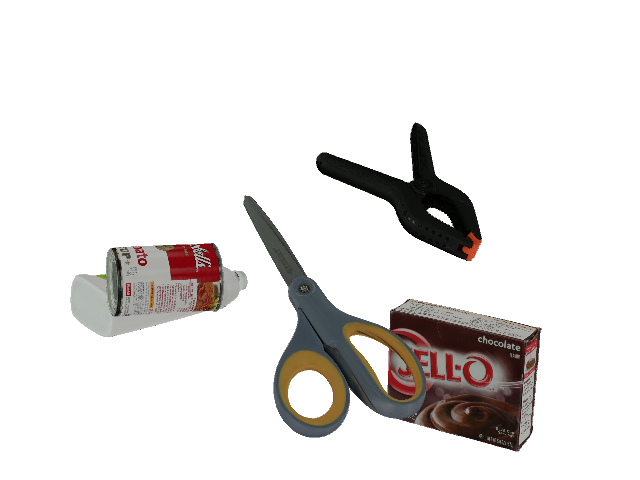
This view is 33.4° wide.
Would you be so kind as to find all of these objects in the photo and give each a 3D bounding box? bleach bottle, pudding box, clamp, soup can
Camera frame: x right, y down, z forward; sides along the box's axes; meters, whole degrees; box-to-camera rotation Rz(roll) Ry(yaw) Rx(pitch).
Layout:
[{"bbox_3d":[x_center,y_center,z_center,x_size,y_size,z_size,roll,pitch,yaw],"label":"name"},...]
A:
[{"bbox_3d":[-0.210,0.071,1.472,0.250,0.068,0.103,-10,26,-44],"label":"bleach bottle"},{"bbox_3d":[0.107,0.100,0.810,0.114,0.090,0.039,10,21,27],"label":"pudding box"},{"bbox_3d":[0.103,-0.054,1.238,0.164,0.036,0.210,-15,52,-28],"label":"clamp"},{"bbox_3d":[-0.152,0.038,1.034,0.102,0.068,0.069,-2,1,-21],"label":"soup can"}]

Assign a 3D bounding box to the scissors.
[{"bbox_3d":[-0.020,0.047,0.655,0.096,0.016,0.202,-32,53,-26],"label":"scissors"}]
